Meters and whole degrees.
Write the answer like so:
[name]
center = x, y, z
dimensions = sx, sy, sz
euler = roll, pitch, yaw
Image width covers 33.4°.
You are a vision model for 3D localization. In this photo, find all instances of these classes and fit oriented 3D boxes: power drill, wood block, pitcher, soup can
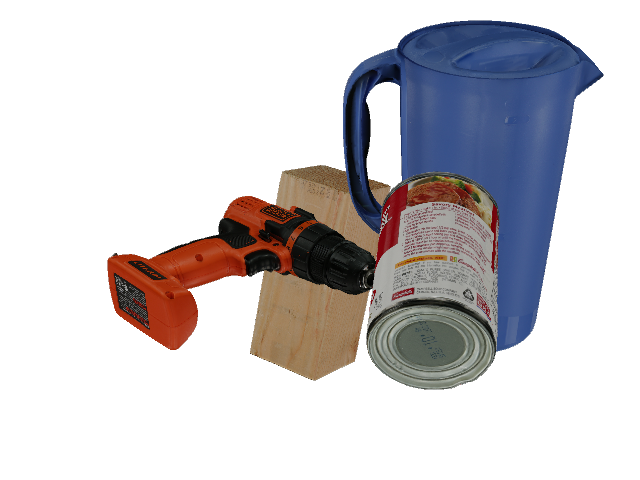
[power drill]
center = -0.069, 0.027, 0.901
dimensions = 0.187, 0.057, 0.185
euler = -22, 30, -35
[wood block]
center = -0.002, 0.031, 1.152
dimensions = 0.090, 0.206, 0.090
euler = 19, 18, 27
[pitcher]
center = 0.111, -0.039, 0.822
dimensions = 0.149, 0.243, 0.144
euler = 24, 36, 37
[soup can]
center = 0.062, 0.021, 0.575
dimensions = 0.068, 0.068, 0.102
euler = 0, 43, 10
